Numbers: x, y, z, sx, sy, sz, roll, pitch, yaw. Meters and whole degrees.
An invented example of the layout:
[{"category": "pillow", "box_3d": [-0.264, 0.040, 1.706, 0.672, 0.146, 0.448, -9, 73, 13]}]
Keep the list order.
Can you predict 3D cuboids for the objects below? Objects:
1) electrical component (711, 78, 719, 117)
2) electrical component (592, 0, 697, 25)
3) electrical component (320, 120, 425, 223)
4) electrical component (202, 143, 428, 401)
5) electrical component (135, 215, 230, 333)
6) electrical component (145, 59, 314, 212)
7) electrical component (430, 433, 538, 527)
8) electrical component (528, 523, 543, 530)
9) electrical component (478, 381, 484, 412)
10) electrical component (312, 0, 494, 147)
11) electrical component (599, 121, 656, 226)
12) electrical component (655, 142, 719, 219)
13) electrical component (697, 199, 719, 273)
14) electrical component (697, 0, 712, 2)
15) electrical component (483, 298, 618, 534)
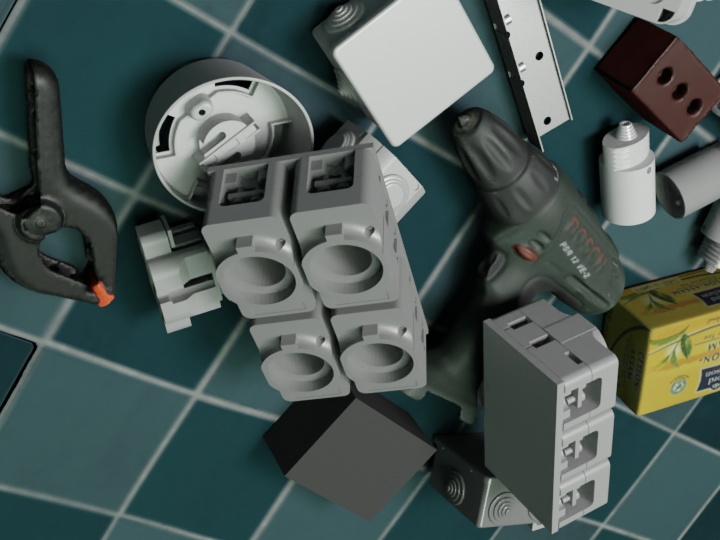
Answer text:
[{"category": "electrical component", "box_3d": [0.318, -0.129, 0.881, 0.044, 0.044, 0.065, -48, 132, 6]}, {"category": "electrical component", "box_3d": [0.173, -0.214, 0.708, 0.057, 0.113, 0.078, -28, 140, -60]}, {"category": "electrical component", "box_3d": [0.001, -0.060, 0.739, 0.051, 0.080, 0.080, -47, 128, -1]}, {"category": "electrical component", "box_3d": [-0.023, 0.012, 0.706, 0.105, 0.060, 0.186, -7, 138, 11]}, {"category": "electrical component", "box_3d": [-0.114, -0.001, 0.729, 0.057, 0.058, 0.078, -18, 124, -13]}, {"category": "electrical component", "box_3d": [-0.086, -0.085, 0.688, 0.099, 0.064, 0.099, -13, 123, -20]}, {"category": "electrical component", "box_3d": [0.118, 0.181, 0.930, 0.100, 0.100, 0.048, 2, 104, -28]}, {"category": "electrical component", "box_3d": [0.165, 0.203, 0.993, 0.066, 0.055, 0.048, -12, 123, -21]}, {"category": "electrical component", "box_3d": [0.132, 0.100, 0.922, 0.062, 0.048, 0.048, -25, 127, -20]}, {"category": "electrical component", "box_3d": [0.028, -0.147, 0.718, 0.100, 0.048, 0.099, -38, 128, -1]}, {"category": "electrical component", "box_3d": [0.212, -0.081, 0.854, 0.043, 0.043, 0.081, -22, 126, -14]}, {"category": "electrical component", "box_3d": [0.290, -0.079, 0.894, 0.081, 0.043, 0.043, -27, 127, -10]}, {"category": "electrical component", "box_3d": [0.321, -0.035, 0.936, 0.043, 0.043, 0.081, 8, 114, -30]}, {"category": "electrical component", "box_3d": [0.251, -0.257, 0.759, 0.113, 0.057, 0.078, -47, 128, 6]}, {"category": "electrical component", "box_3d": [0.145, 0.108, 0.814, 0.062, 0.089, 0.150, -21, 128, -22]}]
